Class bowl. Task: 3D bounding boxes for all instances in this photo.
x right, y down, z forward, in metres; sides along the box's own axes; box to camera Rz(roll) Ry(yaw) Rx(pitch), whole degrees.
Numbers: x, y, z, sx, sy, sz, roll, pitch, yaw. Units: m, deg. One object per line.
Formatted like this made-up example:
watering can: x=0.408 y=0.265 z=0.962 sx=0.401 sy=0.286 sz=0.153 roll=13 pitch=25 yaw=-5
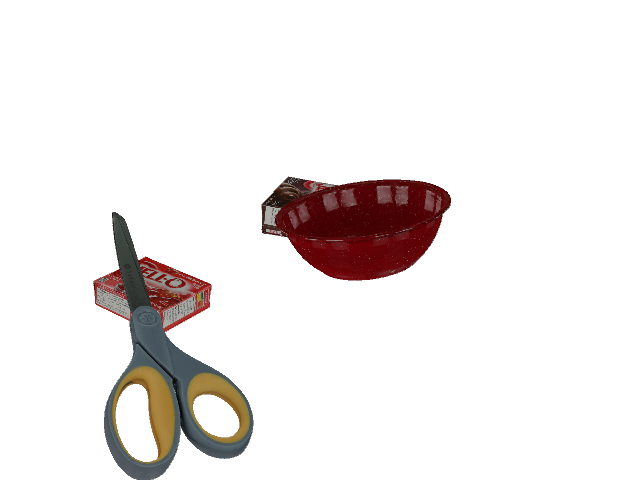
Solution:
bowl: x=0.042 y=-0.006 z=0.977 sx=0.162 sy=0.055 sz=0.162 roll=-8 pitch=20 yaw=3

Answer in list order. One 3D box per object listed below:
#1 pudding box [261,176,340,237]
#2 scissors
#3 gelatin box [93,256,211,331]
pudding box: x=-0.010 y=-0.034 z=1.208 sx=0.090 sy=0.039 sz=0.113 roll=10 pitch=24 yaw=12
scissors: x=-0.090 y=0.061 z=0.664 sx=0.096 sy=0.202 sz=0.016 roll=10 pitch=-46 yaw=-14
gelatin box: x=-0.162 y=0.051 z=1.029 sx=0.089 sy=0.030 sz=0.073 roll=21 pitch=30 yaw=30
